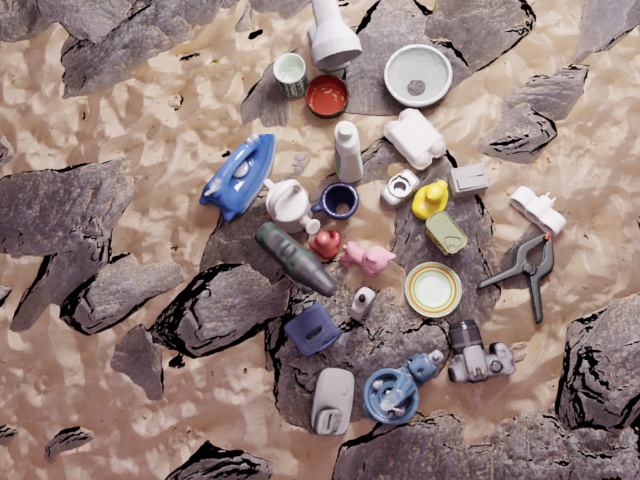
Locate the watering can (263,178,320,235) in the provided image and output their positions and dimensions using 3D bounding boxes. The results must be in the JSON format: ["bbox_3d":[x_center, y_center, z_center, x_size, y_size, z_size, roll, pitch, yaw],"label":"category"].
[{"bbox_3d":[-0.069,-0.083,1.336,0.172,0.194,0.101,22,80,9],"label":"watering can"}]

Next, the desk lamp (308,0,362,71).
[{"bbox_3d":[0.025,-0.501,1.409,0.118,0.213,0.203,-15,77,1],"label":"desk lamp"}]

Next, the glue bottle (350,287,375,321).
[{"bbox_3d":[0.095,0.139,1.286,0.037,0.173,0.078,27,81,10],"label":"glue bottle"}]

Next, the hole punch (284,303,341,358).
[{"bbox_3d":[-0.015,0.209,1.321,0.109,0.091,0.101,-36,77,-4],"label":"hole punch"}]

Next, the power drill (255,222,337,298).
[{"bbox_3d":[-0.044,0.057,1.296,0.229,0.208,0.076,40,84,11],"label":"power drill"}]

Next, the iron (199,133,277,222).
[{"bbox_3d":[-0.194,-0.180,1.393,0.118,0.141,0.258,32,82,10],"label":"iron"}]

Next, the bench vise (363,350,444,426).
[{"bbox_3d":[0.171,0.303,1.221,0.121,0.220,0.207,31,82,10],"label":"bench vise"}]

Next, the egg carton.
[{"bbox_3d":[0.235,-0.249,1.413,0.107,0.069,0.150,-40,78,-5],"label":"egg carton"}]

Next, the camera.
[{"bbox_3d":[0.351,0.246,1.281,0.143,0.101,0.137,-13,77,2],"label":"camera"}]

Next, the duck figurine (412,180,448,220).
[{"bbox_3d":[0.267,-0.101,1.370,0.077,0.086,0.104,42,84,12],"label":"duck figurine"}]

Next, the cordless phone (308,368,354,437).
[{"bbox_3d":[0.022,0.353,1.239,0.094,0.185,0.147,5,78,6],"label":"cordless phone"}]

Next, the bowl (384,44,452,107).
[{"bbox_3d":[0.244,-0.401,1.443,0.167,0.075,0.167,-1,78,4],"label":"bowl"}]

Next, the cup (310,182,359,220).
[{"bbox_3d":[0.037,-0.079,1.378,0.117,0.095,0.091,-18,77,0],"label":"cup"}]

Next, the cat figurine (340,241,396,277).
[{"bbox_3d":[0.109,0.039,1.335,0.127,0.118,0.067,22,80,9],"label":"cat figurine"}]

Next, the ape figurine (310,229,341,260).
[{"bbox_3d":[0.013,0.005,1.363,0.077,0.092,0.076,-7,77,3],"label":"ape figurine"}]
